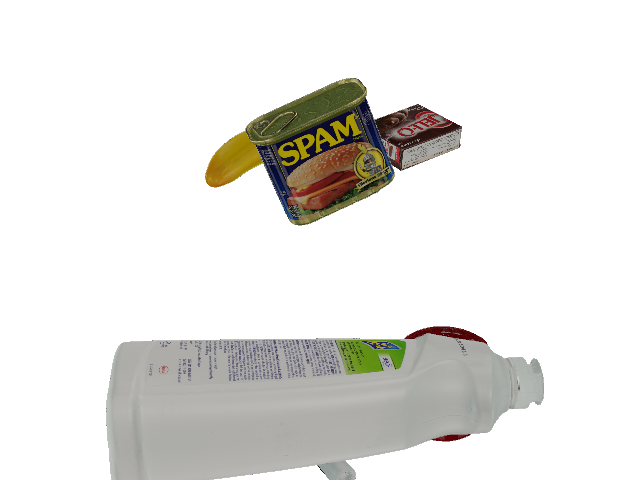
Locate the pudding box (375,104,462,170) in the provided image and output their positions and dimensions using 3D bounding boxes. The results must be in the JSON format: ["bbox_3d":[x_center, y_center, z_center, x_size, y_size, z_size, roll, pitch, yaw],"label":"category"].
[{"bbox_3d":[0.124,-0.143,1.466,0.113,0.039,0.090,-25,40,-30],"label":"pudding box"}]

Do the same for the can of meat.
[{"bbox_3d":[0.002,-0.071,0.872,0.102,0.084,0.057,-24,27,-2],"label":"can of meat"}]

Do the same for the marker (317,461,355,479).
[{"bbox_3d":[-0.012,0.149,0.827,0.020,0.020,0.121,0,26,-34],"label":"marker"}]

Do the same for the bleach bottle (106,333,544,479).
[{"bbox_3d":[0.007,0.093,0.623,0.250,0.068,0.102,-3,19,-5],"label":"bleach bottle"}]

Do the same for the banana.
[{"bbox_3d":[-0.042,-0.094,1.105,0.197,0.037,0.070,-9,47,-34],"label":"banana"}]

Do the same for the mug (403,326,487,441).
[{"bbox_3d":[0.130,0.140,1.072,0.093,0.081,0.117,21,39,34],"label":"mug"}]
